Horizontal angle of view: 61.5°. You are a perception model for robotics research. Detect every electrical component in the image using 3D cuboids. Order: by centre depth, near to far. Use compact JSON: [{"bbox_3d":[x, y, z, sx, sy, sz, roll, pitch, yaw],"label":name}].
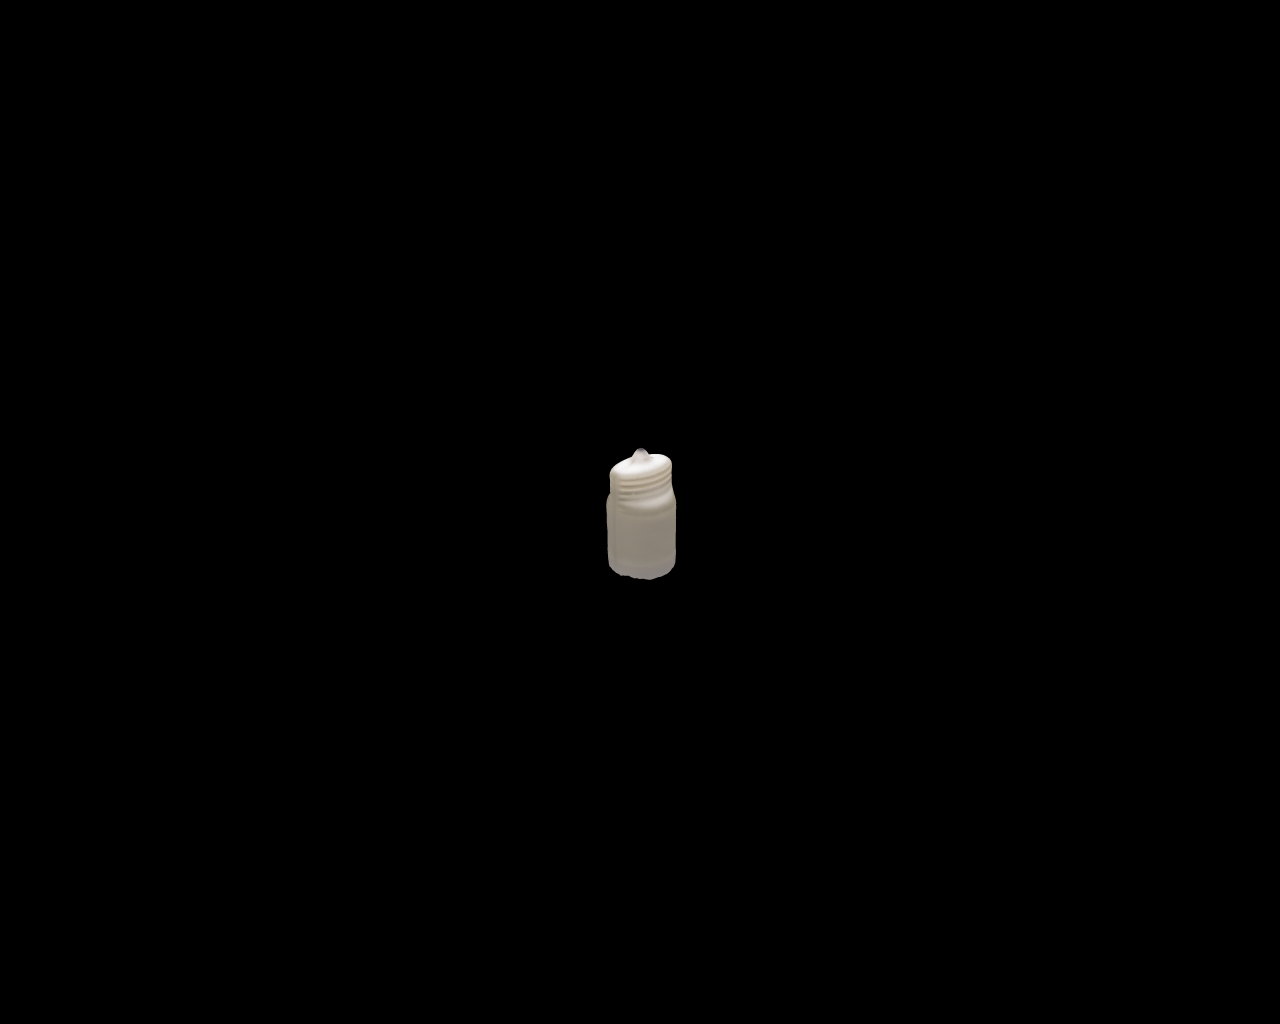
[{"bbox_3d":[0.001,-0.003,0.650,0.043,0.080,0.043,0,26,0],"label":"electrical component"}]
